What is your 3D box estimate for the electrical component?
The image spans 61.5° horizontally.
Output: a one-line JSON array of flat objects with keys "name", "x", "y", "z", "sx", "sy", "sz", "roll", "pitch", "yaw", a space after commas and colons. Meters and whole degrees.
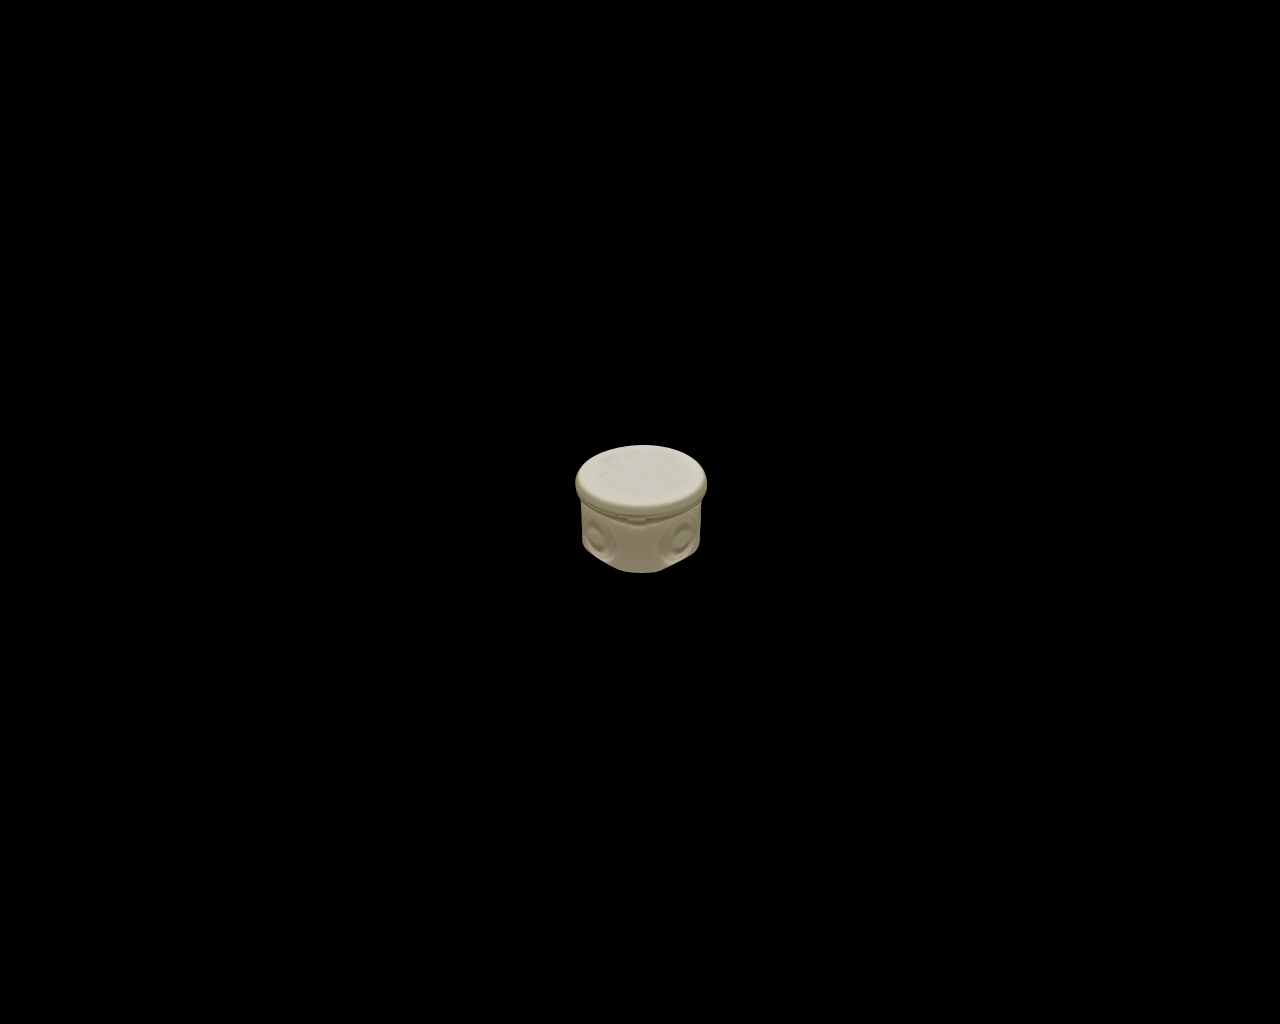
[{"name": "electrical component", "x": 0.001, "y": -0.003, "z": 0.650, "sx": 0.080, "sy": 0.050, "sz": 0.080, "roll": 0, "pitch": 31, "yaw": 0}]
